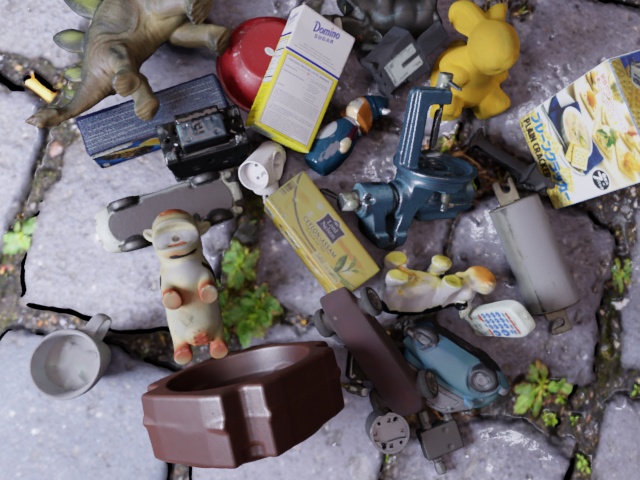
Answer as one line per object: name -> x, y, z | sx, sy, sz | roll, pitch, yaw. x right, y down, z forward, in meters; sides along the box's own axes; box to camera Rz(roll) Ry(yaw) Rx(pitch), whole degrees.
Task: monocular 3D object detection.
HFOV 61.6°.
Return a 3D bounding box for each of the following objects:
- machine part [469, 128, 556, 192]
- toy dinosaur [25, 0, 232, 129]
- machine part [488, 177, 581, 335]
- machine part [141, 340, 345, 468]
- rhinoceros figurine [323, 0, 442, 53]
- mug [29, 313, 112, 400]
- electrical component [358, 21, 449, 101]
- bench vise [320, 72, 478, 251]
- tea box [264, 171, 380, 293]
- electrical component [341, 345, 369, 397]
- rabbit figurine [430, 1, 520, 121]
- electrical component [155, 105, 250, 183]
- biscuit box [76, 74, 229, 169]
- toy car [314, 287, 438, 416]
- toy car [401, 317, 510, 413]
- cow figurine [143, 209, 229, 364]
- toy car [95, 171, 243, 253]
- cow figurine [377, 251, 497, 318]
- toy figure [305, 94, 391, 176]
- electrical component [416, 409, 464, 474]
machine part -> 0.289, -0.117, 0.819 | 0.139, 0.084, 0.039 | 36, 102, 6
toy dinosaur -> -0.228, -0.316, 0.733 | 0.199, 0.105, 0.471 | 30, 66, 16
machine part -> 0.319, 0.021, 0.799 | 0.079, 0.079, 0.243 | -21, 85, -10
machine part -> -0.089, 0.190, 0.644 | 0.202, 0.201, 0.087 | -13, 90, 35
rhinoceros figurine -> 0.090, -0.337, 0.820 | 0.190, 0.073, 0.112 | -7, 94, -10
mug -> -0.303, 0.142, 0.683 | 0.081, 0.107, 0.109 | 25, 76, -5
electrical component -> 0.124, -0.271, 0.782 | 0.119, 0.048, 0.074 | -44, 126, 5
bench vise -> 0.129, -0.110, 0.746 | 0.224, 0.129, 0.240 | 0, 117, -15
tea box -> -0.002, -0.002, 0.748 | 0.068, 0.098, 0.169 | -39, 91, -10
electrical component -> 0.065, 0.176, 0.760 | 0.078, 0.045, 0.102 | 14, 81, -4
rabbit figurine -> 0.237, -0.263, 0.776 | 0.122, 0.173, 0.162 | 4, 87, -3
electrical component -> -0.156, -0.130, 0.724 | 0.115, 0.134, 0.058 | -20, 86, -8
biscuit box -> -0.227, -0.166, 0.756 | 0.203, 0.059, 0.063 | -21, 85, -9
toy car -> 0.073, 0.143, 0.700 | 0.089, 0.053, 0.202 | -30, 101, 28
toy car -> 0.173, 0.184, 0.748 | 0.162, 0.109, 0.103 | 31, 98, 6
cow figurine -> -0.169, 0.048, 0.689 | 0.085, 0.127, 0.194 | -13, 124, -14
toy car -> -0.206, -0.039, 0.745 | 0.202, 0.056, 0.073 | -19, 92, -13
cow figurine -> 0.163, 0.075, 0.770 | 0.167, 0.098, 0.068 | 6, 38, -8
toy figure -> 0.043, -0.161, 0.788 | 0.064, 0.057, 0.154 | 35, 78, 32
electrical component -> 0.175, 0.284, 0.773 | 0.063, 0.021, 0.094 | -16, 84, -10
